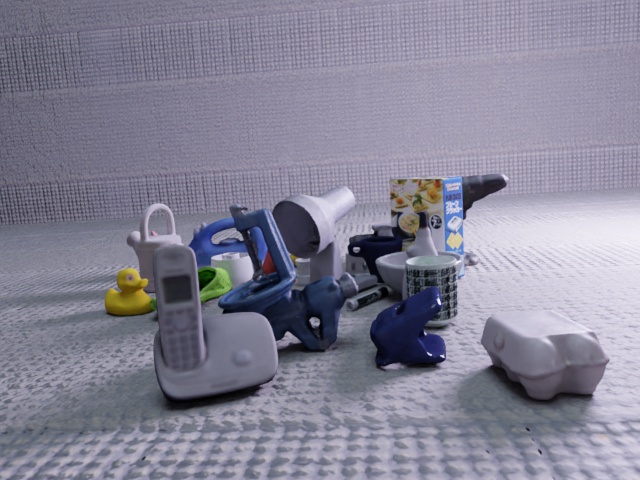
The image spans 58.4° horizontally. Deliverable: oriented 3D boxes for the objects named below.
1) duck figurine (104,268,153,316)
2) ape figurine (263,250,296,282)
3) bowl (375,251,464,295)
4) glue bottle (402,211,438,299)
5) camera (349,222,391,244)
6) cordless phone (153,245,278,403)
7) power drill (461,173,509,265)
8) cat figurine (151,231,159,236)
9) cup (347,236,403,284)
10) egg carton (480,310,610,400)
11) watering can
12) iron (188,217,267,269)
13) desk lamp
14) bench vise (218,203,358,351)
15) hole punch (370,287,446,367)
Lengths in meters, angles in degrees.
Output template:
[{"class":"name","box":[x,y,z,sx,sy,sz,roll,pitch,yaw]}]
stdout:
[{"class":"duck figurine","box":[-0.375,0.098,1.118,0.104,0.086,0.078,0,10,24]},{"class":"ape figurine","box":[-0.096,0.051,1.279,0.076,0.092,0.077,-6,9,-13]},{"class":"bowl","box":[0.190,0.069,1.091,0.167,0.075,0.167,-4,9,1]},{"class":"glue bottle","box":[0.178,0.037,0.978,0.078,0.173,0.037,-6,9,-15]},{"class":"camera","box":[0.142,0.006,1.438,0.136,0.101,0.143,-3,9,4]},{"class":"cordless phone","box":[-0.132,0.095,0.700,0.148,0.185,0.094,-7,9,-20]},{"class":"power drill","box":[0.327,-0.048,1.355,0.229,0.208,0.076,-2,9,15]},{"class":"cat figurine","box":[-0.412,0.032,1.457,0.067,0.118,0.127,-9,10,-31]},{"class":"cup","box":[0.119,0.045,1.215,0.118,0.095,0.091,-4,9,-2]},{"class":"egg carton","box":[0.258,0.130,0.678,0.107,0.069,0.150,-5,9,-7]},{"class":"watering can","box":[-0.372,0.014,1.303,0.172,0.194,0.101,-2,9,13]},{"class":"iron","box":[-0.239,0.007,1.466,0.258,0.141,0.118,-5,9,-6]},{"class":"desk lamp","box":[0.010,0.004,1.136,0.117,0.213,0.204,4,12,40]},{"class":"bench vise","box":[-0.057,0.050,0.842,0.208,0.220,0.121,-7,9,-20]},{"class":"hole punch","box":[0.118,0.114,0.776,0.101,0.091,0.109,-3,9,8]}]
